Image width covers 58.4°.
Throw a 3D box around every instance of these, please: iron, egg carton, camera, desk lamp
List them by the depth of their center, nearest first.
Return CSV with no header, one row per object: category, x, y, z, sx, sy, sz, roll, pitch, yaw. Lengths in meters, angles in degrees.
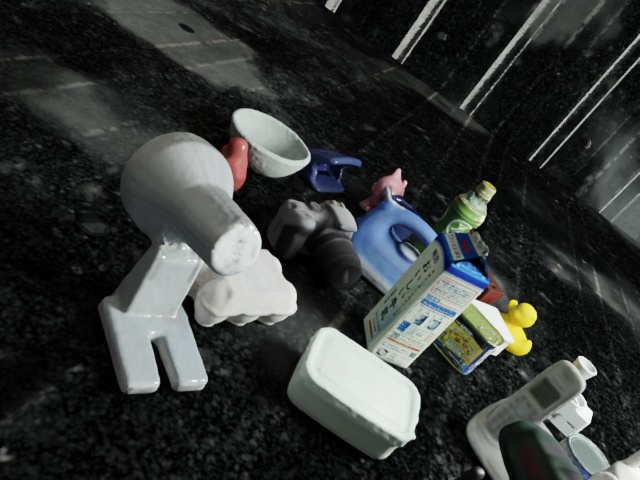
desk lamp,-0.148,0.019,0.613,0.118,0.213,0.202,7,40,-42
egg carton,-0.104,0.061,0.750,0.151,0.069,0.107,5,41,-44
camera,0.009,0.003,0.928,0.144,0.100,0.136,12,37,-38
iron,0.163,0.029,1.018,0.258,0.141,0.119,42,29,9

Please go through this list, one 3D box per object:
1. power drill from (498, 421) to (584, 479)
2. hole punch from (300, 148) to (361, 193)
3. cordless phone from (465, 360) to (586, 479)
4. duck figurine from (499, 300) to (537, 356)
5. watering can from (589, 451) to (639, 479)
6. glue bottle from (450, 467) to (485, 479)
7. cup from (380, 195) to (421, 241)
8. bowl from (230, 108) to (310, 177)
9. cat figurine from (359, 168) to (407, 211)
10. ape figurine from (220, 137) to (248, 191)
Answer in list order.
power drill,0.198,0.306,0.573,0.076,0.208,0.229,29,29,-13
hole punch,0.014,-0.160,1.187,0.109,0.091,0.101,-5,49,-51
cordless phone,0.302,0.264,0.775,0.094,0.185,0.147,4,42,-44
duck figurine,0.387,0.165,1.119,0.078,0.086,0.104,15,35,-33
watering can,0.419,0.350,0.765,0.173,0.194,0.100,4,42,-44
glue bottle,0.102,0.270,0.557,0.078,0.173,0.037,31,29,-9
cup,0.137,-0.034,1.132,0.092,0.095,0.117,30,29,-12
bowl,-0.107,-0.171,1.088,0.168,0.074,0.167,27,30,-17
cat figurine,0.148,-0.100,1.218,0.067,0.117,0.128,45,29,15
ape figurine,-0.150,-0.134,0.967,0.078,0.092,0.076,-3,47,-49
